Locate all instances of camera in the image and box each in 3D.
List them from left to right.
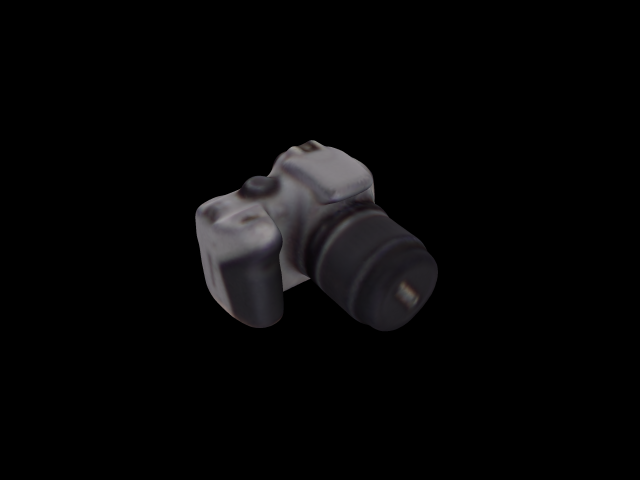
[{"bbox_3d":[0.004,0.001,0.400,0.143,0.101,0.136,-25,44,-28],"label":"camera"}]
